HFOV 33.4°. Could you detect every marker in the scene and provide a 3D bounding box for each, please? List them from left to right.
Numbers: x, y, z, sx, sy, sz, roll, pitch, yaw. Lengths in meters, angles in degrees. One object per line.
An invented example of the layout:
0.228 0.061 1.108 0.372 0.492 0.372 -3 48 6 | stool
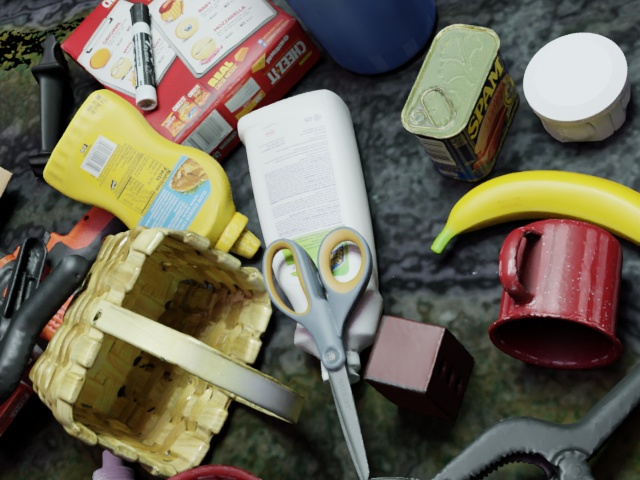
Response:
-0.164 -0.173 0.989 0.020 0.020 0.121 -19 58 16 | marker

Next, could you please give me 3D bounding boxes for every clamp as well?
-0.250 0.075 0.887 0.120 0.039 0.171 -4 63 58 | clamp
0.171 0.149 0.713 0.210 0.036 0.164 -3 59 2 | clamp

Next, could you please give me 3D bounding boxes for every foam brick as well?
0.075 0.096 0.792 0.051 0.078 0.053 10 72 28 | foam brick

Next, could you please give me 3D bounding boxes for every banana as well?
0.184 -0.020 0.824 0.198 0.037 0.069 0 82 27 | banana

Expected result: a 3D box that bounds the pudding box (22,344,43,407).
-0.310 0.115 0.992 0.090 0.039 0.114 -47 58 -2 | pudding box

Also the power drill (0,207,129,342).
-0.244 -0.010 0.992 0.184 0.057 0.187 31 83 15 | power drill

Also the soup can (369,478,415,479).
0.050 0.224 0.745 0.069 0.068 0.102 -10 61 21 | soup can

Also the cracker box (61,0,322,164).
-0.128 -0.183 1.033 0.164 0.072 0.214 -47 54 -2 | cracker box

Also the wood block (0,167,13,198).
-0.398 0.007 1.042 0.090 0.090 0.206 -1 62 56 | wood block

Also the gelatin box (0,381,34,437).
-0.305 0.137 0.939 0.089 0.030 0.073 30 81 30 | gelatin box

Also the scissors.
0.023 0.073 0.806 0.096 0.016 0.202 -34 65 5 | scissors

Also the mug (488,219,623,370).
0.165 0.033 0.760 0.093 0.117 0.081 -15 52 45 | mug

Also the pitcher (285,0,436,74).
0.003 -0.248 0.897 0.145 0.242 0.149 -29 56 10 | pitcher

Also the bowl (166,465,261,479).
-0.077 0.254 0.800 0.162 0.055 0.162 -11 61 21 | bowl

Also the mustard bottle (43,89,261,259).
-0.136 -0.042 0.929 0.191 0.058 0.096 33 98 -4 | mustard bottle

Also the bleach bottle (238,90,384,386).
-0.006 0.001 0.889 0.103 0.068 0.251 -18 62 19 | bleach bottle

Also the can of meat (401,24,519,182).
0.117 -0.109 0.869 0.058 0.083 0.102 15 73 30 | can of meat
